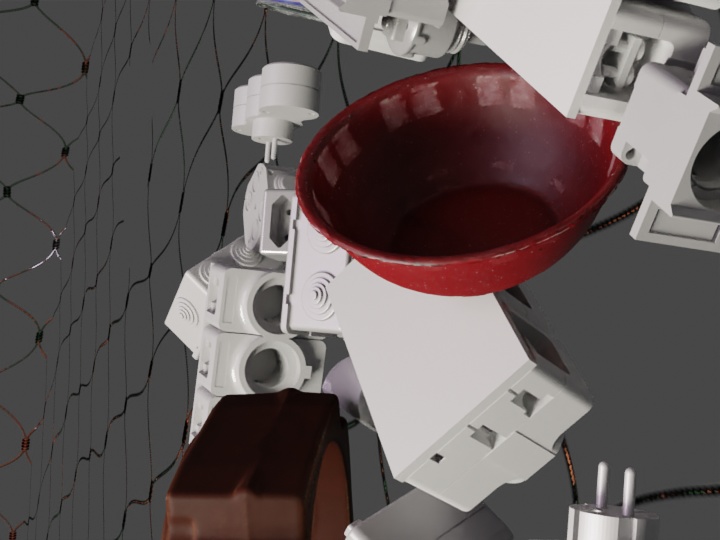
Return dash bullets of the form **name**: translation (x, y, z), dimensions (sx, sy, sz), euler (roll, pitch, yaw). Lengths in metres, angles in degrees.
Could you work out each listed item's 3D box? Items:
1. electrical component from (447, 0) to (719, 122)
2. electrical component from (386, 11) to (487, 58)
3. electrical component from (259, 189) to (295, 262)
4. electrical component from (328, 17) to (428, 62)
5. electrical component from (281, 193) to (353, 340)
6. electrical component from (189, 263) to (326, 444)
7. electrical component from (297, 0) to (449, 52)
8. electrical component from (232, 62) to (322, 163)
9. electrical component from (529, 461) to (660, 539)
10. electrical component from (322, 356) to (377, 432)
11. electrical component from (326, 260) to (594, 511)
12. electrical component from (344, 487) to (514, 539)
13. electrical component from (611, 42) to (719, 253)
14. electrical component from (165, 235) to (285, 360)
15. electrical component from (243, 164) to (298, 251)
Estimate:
- **electrical component**: translation (0.103, -0.152, 0.513), dimensions (0.186, 0.060, 0.105), euler (-118, 40, -55)
- **electrical component**: translation (0.049, -0.148, 0.643), dimensions (0.048, 0.062, 0.048), euler (-174, 90, -68)
- **electrical component**: translation (-0.020, -0.028, 0.778), dimensions (0.076, 0.083, 0.047), euler (26, -113, -72)
- **electrical component**: translation (0.014, -0.199, 0.722), dimensions (0.113, 0.078, 0.057), euler (-105, 33, -42)
- **electrical component**: translation (0.000, 0.000, 0.679), dimensions (0.048, 0.100, 0.099), euler (2, 85, 38)
- **electrical component**: translation (-0.079, 0.074, 0.860), dimensions (0.062, 0.089, 0.150), euler (-167, 84, -68)
- **electrical component**: translation (0.004, -0.171, 0.589), dimensions (0.121, 0.063, 0.078), euler (-126, 47, -58)
- **electrical component**: translation (-0.077, -0.133, 0.966), dimensions (0.138, 0.052, 0.073), euler (171, 104, -67)
- **electrical component**: translation (0.105, 0.119, 0.449), dimensions (0.066, 0.047, 0.076), euler (176, 100, -68)
- **electrical component**: translation (0.004, 0.078, 0.715), dimensions (0.081, 0.043, 0.043), euler (-163, 80, -68)
- **electrical component**: translation (0.049, 0.039, 0.567), dimensions (0.089, 0.062, 0.150), euler (-44, 36, 17)
- **electrical component**: translation (0.036, 0.155, 0.569), dimensions (0.061, 0.096, 0.061), euler (43, 131, 25)
- **electrical component**: translation (0.135, -0.052, 0.430), dimensions (0.063, 0.042, 0.081), euler (-116, 38, -59)
- **electrical component**: translation (-0.125, 0.022, 0.982), dimensions (0.048, 0.100, 0.099), euler (43, 137, 11)
- **electrical component**: translation (-0.065, -0.051, 0.914), dimensions (0.080, 0.051, 0.080), euler (-174, 90, -68)
